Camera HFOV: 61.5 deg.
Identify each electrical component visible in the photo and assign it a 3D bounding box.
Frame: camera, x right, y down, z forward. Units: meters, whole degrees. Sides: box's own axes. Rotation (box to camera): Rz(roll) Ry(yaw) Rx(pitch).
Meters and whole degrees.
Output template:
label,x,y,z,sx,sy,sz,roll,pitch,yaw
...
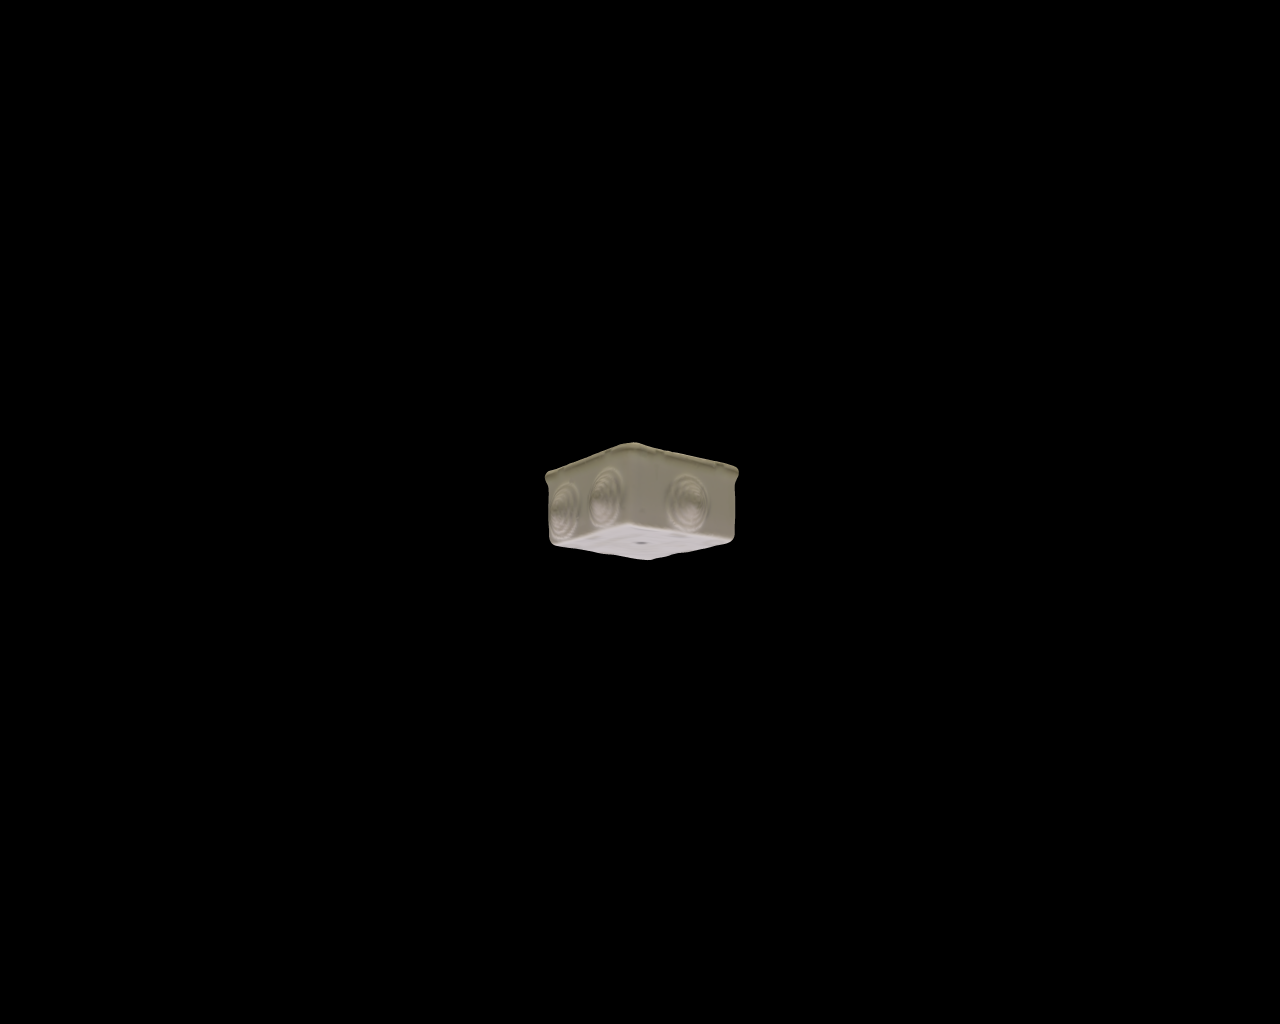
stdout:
label,x,y,z,sx,sy,sz,roll,pitch,yaw
electrical component,0.001,-0.003,0.650,0.100,0.048,0.099,11,-17,-38
